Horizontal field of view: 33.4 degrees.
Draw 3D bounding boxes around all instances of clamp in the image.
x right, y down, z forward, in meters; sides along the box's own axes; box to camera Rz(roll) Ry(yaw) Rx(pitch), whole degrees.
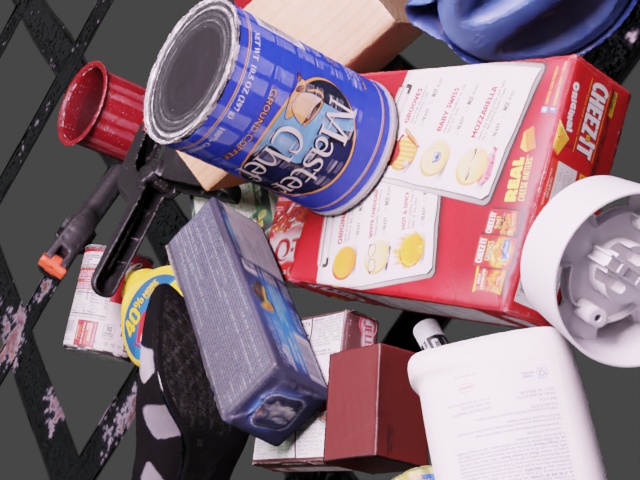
[{"bbox_3d":[-0.140,-0.056,0.989,0.165,0.036,0.210,-30,38,21],"label":"clamp"},{"bbox_3d":[-0.253,-0.001,1.093,0.120,0.039,0.171,-56,6,31],"label":"clamp"}]

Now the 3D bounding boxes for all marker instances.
[{"bbox_3d":[0.092,0.100,0.695,0.020,0.020,0.121,-49,42,23],"label":"marker"}]

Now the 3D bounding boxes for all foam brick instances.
[{"bbox_3d":[0.039,0.115,0.724,0.051,0.052,0.078,-18,59,45],"label":"foam brick"}]

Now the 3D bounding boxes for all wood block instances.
[{"bbox_3d":[-0.026,-0.138,0.850,0.206,0.090,0.090,-39,82,23],"label":"wood block"}]

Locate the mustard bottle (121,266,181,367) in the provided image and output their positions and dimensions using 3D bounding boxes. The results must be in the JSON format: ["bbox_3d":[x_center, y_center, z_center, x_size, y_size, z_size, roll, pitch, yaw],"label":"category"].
[{"bbox_3d":[-0.126,0.076,0.928,0.192,0.058,0.096,40,103,48],"label":"mustard bottle"}]

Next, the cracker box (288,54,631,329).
[{"bbox_3d":[0.087,-0.031,0.721,0.214,0.072,0.164,5,76,52],"label":"cracker box"}]

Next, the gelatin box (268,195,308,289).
[{"bbox_3d":[-0.005,0.001,0.848,0.089,0.030,0.073,1,74,50],"label":"gelatin box"}]

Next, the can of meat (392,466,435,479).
[{"bbox_3d":[0.056,0.199,0.663,0.102,0.057,0.084,-38,45,32],"label":"can of meat"}]

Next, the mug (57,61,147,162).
[{"bbox_3d":[-0.223,-0.130,1.127,0.117,0.081,0.093,5,77,51],"label":"mug"}]

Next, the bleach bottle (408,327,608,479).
[{"bbox_3d":[0.114,0.178,0.584,0.103,0.068,0.251,-14,61,16],"label":"bleach bottle"}]

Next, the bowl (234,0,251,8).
[{"bbox_3d":[-0.029,-0.236,0.968,0.162,0.055,0.162,-26,54,42],"label":"bowl"}]

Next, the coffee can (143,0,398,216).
[{"bbox_3d":[-0.032,-0.087,0.721,0.103,0.140,0.103,-28,51,41],"label":"coffee can"}]

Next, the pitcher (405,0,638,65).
[{"bbox_3d":[0.136,-0.245,0.732,0.145,0.149,0.243,-51,36,44],"label":"pitcher"}]

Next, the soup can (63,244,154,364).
[{"bbox_3d":[-0.203,0.062,1.025,0.069,0.068,0.102,-5,70,49],"label":"soup can"}]

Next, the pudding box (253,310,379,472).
[{"bbox_3d":[-0.004,0.113,0.788,0.090,0.039,0.113,-15,60,47],"label":"pudding box"}]
